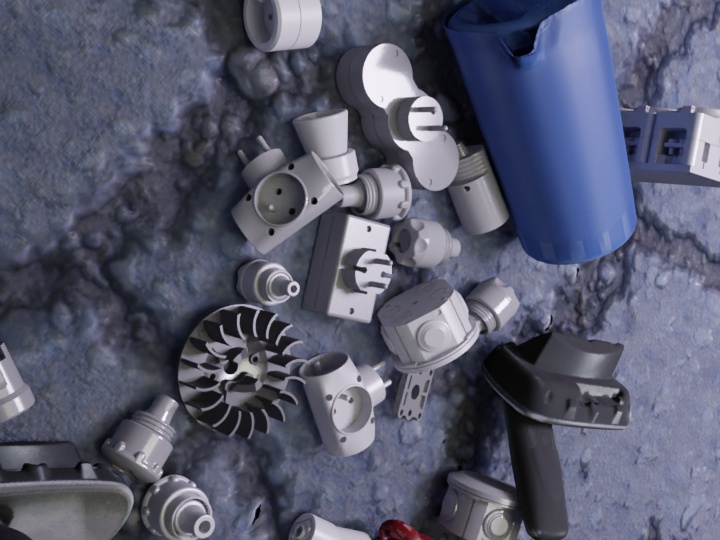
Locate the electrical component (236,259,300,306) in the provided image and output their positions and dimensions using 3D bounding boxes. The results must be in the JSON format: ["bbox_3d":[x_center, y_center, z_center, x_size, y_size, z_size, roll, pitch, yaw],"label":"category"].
[{"bbox_3d":[-0.068,0.011,0.830,0.035,0.061,0.035,-6,99,-37],"label":"electrical component"}]

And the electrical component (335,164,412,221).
[{"bbox_3d":[0.009,-0.063,0.891,0.062,0.048,0.048,-7,100,-30],"label":"electrical component"}]

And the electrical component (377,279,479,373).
[{"bbox_3d":[0.057,0.048,0.921,0.080,0.080,0.051,-38,112,-28],"label":"electrical component"}]

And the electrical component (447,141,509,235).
[{"bbox_3d":[0.100,-0.077,0.959,0.043,0.043,0.081,-37,117,-28],"label":"electrical component"}]

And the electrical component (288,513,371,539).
[{"bbox_3d":[-0.027,0.231,0.905,0.065,0.044,0.044,33,76,-31],"label":"electrical component"}]

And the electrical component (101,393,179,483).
[{"bbox_3d":[-0.156,0.121,0.789,0.048,0.048,0.062,44,63,-33],"label":"electrical component"}]

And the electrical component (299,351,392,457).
[{"bbox_3d":[-0.005,0.104,0.902,0.079,0.044,0.077,-29,113,-31],"label":"electrical component"}]

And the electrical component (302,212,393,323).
[{"bbox_3d":[0.000,0.000,0.872,0.047,0.076,0.083,13,88,-38],"label":"electrical component"}]

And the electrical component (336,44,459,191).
[{"bbox_3d":[0.043,-0.124,0.890,0.052,0.074,0.138,-47,121,-23],"label":"electrical component"}]

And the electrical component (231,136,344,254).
[{"bbox_3d":[-0.065,-0.066,0.825,0.077,0.044,0.079,-35,79,7],"label":"electrical component"}]

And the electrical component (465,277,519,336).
[{"bbox_3d":[0.113,0.040,0.985,0.062,0.043,0.043,-43,120,-24],"label":"electrical component"}]

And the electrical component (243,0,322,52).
[{"bbox_3d":[-0.050,-0.238,0.816,0.074,0.052,0.138,-14,104,-35],"label":"electrical component"}]

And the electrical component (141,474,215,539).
[{"bbox_3d":[-0.131,0.183,0.804,0.048,0.062,0.048,-6,100,-36],"label":"electrical component"}]

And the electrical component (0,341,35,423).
[{"bbox_3d":[-0.245,0.075,0.717,0.040,0.040,0.046,-29,106,-32],"label":"electrical component"}]

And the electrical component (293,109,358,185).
[{"bbox_3d":[-0.027,-0.097,0.858,0.045,0.045,0.055,-22,109,-34],"label":"electrical component"}]

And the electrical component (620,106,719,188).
[{"bbox_3d":[0.283,-0.120,1.027,0.089,0.150,0.061,10,91,-38],"label":"electrical component"}]

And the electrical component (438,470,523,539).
[{"bbox_3d":[0.114,0.219,0.988,0.080,0.080,0.051,17,90,-38],"label":"electrical component"}]

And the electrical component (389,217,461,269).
[{"bbox_3d":[0.060,-0.022,0.936,0.062,0.043,0.043,7,92,-39],"label":"electrical component"}]
